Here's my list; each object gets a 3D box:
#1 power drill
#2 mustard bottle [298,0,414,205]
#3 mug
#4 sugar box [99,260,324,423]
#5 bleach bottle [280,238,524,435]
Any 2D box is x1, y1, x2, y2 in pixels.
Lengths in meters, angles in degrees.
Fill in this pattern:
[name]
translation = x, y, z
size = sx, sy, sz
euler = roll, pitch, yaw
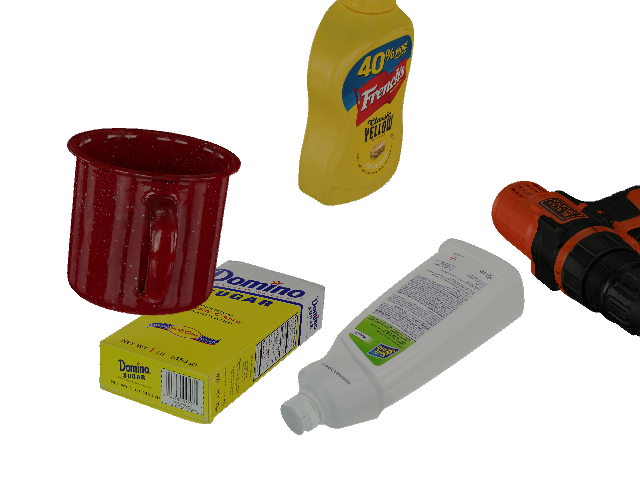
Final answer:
[power drill]
translation = 0.236, -0.004, 0.731
size = 0.187, 0.057, 0.185
euler = -10, 29, -18
[mustard bottle]
translation = 0.030, -0.125, 0.816
size = 0.096, 0.192, 0.058
euler = -29, 49, -36
[mug]
translation = -0.091, -0.006, 0.575
size = 0.093, 0.081, 0.117
euler = 3, 19, -19
[sugar box]
translation = -0.076, 0.070, 0.802
size = 0.093, 0.048, 0.176
euler = 15, 27, 22
[bleach bottle]
translation = 0.064, 0.089, 0.941
size = 0.250, 0.068, 0.103
euler = -31, 37, -30
